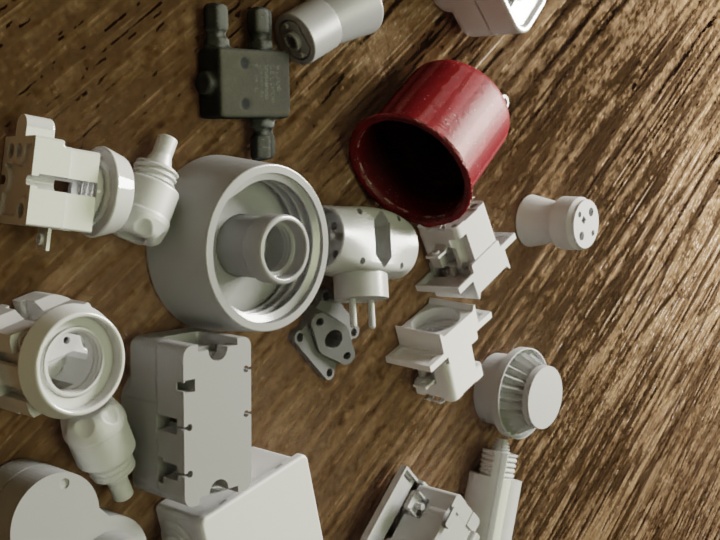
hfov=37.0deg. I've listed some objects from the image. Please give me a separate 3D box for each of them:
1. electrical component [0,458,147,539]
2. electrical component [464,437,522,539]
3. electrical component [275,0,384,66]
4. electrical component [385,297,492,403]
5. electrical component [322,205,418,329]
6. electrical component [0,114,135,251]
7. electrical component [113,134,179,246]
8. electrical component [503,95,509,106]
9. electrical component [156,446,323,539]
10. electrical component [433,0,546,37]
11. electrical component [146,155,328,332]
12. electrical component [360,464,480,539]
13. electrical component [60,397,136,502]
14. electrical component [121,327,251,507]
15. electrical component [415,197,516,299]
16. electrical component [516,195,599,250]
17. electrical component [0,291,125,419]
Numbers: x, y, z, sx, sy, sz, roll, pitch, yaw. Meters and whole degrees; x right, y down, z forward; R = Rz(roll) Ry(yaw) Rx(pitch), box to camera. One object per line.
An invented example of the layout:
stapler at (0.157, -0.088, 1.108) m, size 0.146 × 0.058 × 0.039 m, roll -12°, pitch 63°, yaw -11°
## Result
electrical component at (-0.135, 0.156, 0.571) m, size 0.052 × 0.074 × 0.138 m, roll -57°, pitch 132°, yaw -27°
electrical component at (0.108, 0.176, 0.871) m, size 0.043 × 0.043 × 0.081 m, roll 18°, pitch 81°, yaw -48°
electrical component at (-0.022, -0.158, 0.686) m, size 0.065 × 0.044 × 0.044 m, roll -39°, pitch 122°, yaw -33°
electrical component at (0.062, 0.061, 0.807) m, size 0.081 × 0.042 × 0.063 m, roll -37°, pitch 124°, yaw -39°
electrical component at (0.000, 0.000, 0.721) m, size 0.077 × 0.043 × 0.079 m, roll 7°, pitch 77°, yaw -48°
electrical component at (-0.150, -0.042, 0.552) m, size 0.055 × 0.048 × 0.066 m, roll 7°, pitch 90°, yaw -41°
electrical component at (-0.117, -0.046, 0.597) m, size 0.035 × 0.035 × 0.061 m, roll 33°, pitch 67°, yaw -45°
electrical component at (0.081, -0.122, 0.789) m, size 0.035 × 0.061 × 0.035 m, roll -8°, pitch 100°, yaw -48°
electrical component at (-0.072, 0.166, 0.662) m, size 0.100 × 0.048 × 0.099 m, roll -27°, pitch 114°, yaw -44°
electrical component at (0.088, -0.220, 0.787) m, size 0.053 × 0.059 × 0.095 m, roll -58°, pitch 132°, yaw -26°
electrical component at (-0.065, -0.014, 0.639) m, size 0.108 × 0.060 × 0.108 m, roll -8°, pitch 100°, yaw -48°
electrical component at (0.032, 0.215, 0.774) m, size 0.121 × 0.063 × 0.078 m, roll -58°, pitch 132°, yaw -26°
electrical component at (-0.139, 0.100, 0.590) m, size 0.035 × 0.035 × 0.061 m, roll -38°, pitch 124°, yaw -39°
electrical component at (-0.099, 0.081, 0.616) m, size 0.050 × 0.056 × 0.089 m, roll -7°, pitch 100°, yaw -48°
electrical component at (0.077, -0.017, 0.813) m, size 0.081 × 0.042 × 0.063 m, roll -41°, pitch 122°, yaw -38°
electrical component at (0.165, -0.040, 0.899) m, size 0.045 × 0.055 × 0.045 m, roll -8°, pitch 100°, yaw -48°
electrical component at (-0.157, 0.044, 0.545) m, size 0.078 × 0.057 × 0.058 m, roll -27°, pitch 114°, yaw -44°
